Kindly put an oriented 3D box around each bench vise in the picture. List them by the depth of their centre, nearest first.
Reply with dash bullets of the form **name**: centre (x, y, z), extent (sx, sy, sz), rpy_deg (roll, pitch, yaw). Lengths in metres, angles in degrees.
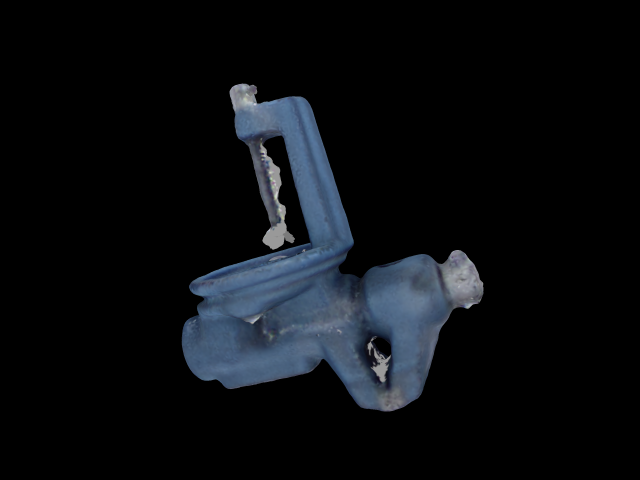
- **bench vise**: centre (0.003, 0.000, 0.412), extent (0.207, 0.220, 0.121), rpy_deg (-1, 7, -4)
